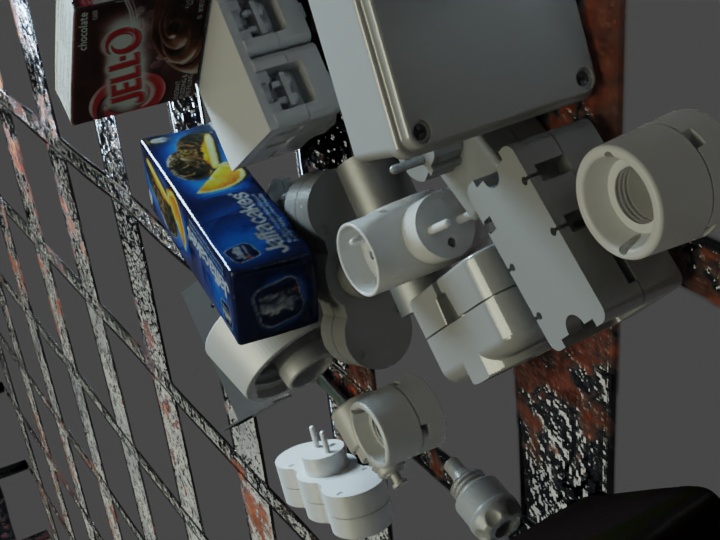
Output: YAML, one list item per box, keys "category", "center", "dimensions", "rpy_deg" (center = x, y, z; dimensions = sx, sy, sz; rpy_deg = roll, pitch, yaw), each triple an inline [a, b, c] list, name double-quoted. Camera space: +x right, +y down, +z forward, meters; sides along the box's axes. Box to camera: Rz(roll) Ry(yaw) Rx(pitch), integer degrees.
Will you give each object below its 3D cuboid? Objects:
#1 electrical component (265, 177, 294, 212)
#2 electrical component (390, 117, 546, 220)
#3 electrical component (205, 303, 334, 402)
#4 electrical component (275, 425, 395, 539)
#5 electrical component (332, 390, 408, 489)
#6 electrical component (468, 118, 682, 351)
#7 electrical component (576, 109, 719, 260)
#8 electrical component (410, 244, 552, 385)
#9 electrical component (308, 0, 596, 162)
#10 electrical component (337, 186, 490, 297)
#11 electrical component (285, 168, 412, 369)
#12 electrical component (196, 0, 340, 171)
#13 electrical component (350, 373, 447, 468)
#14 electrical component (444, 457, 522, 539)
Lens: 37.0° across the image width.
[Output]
- category: "electrical component"
  center: [-0.061, -0.037, 0.811]
  dimensions: [0.043, 0.043, 0.081]
  rpy_deg: [62, 153, 14]
- category: "electrical component"
  center: [0.042, -0.068, 0.552]
  dimensions: [0.083, 0.076, 0.047]
  rpy_deg: [57, 152, 24]
- category: "electrical component"
  center: [-0.053, 0.053, 0.796]
  dimensions: [0.060, 0.108, 0.108]
  rpy_deg: [51, 150, 20]
- category: "electrical component"
  center: [-0.027, 0.164, 0.886]
  dimensions: [0.138, 0.052, 0.073]
  rpy_deg: [11, 118, 60]
- category: "electrical component"
  center: [0.011, 0.126, 0.799]
  dimensions: [0.078, 0.040, 0.040]
  rpy_deg: [59, 152, 20]
- category: "electrical component"
  center: [0.101, -0.018, 0.499]
  dimensions: [0.089, 0.056, 0.050]
  rpy_deg: [63, 154, 12]
- category: "electrical component"
  center: [0.125, -0.035, 0.451]
  dimensions: [0.055, 0.047, 0.055]
  rpy_deg: [43, 144, 42]
- category: "electrical component"
  center: [0.074, 0.024, 0.584]
  dimensions: [0.059, 0.054, 0.095]
  rpy_deg: [64, 154, 9]
- category: "electrical component"
  center: [0.039, -0.115, 0.487]
  dimensions: [0.056, 0.109, 0.108]
  rpy_deg: [3, 111, 64]
- category: "electrical component"
  center: [0.038, -0.021, 0.595]
  dimensions: [0.079, 0.077, 0.044]
  rpy_deg: [-23, 88, 64]
- category: "electrical component"
  center: [0.000, 0.000, 0.711]
  dimensions: [0.074, 0.052, 0.138]
  rpy_deg: [4, 112, 62]
- category: "electrical component"
  center: [-0.075, -0.156, 0.728]
  dimensions: [0.150, 0.062, 0.089]
  rpy_deg: [67, 154, 3]
- category: "electrical component"
  center: [0.025, 0.106, 0.748]
  dimensions: [0.055, 0.047, 0.055]
  rpy_deg: [43, 144, 42]
- category: "electrical component"
  center: [0.076, 0.145, 0.696]
  dimensions: [0.061, 0.035, 0.035]
  rpy_deg: [48, 147, 41]
